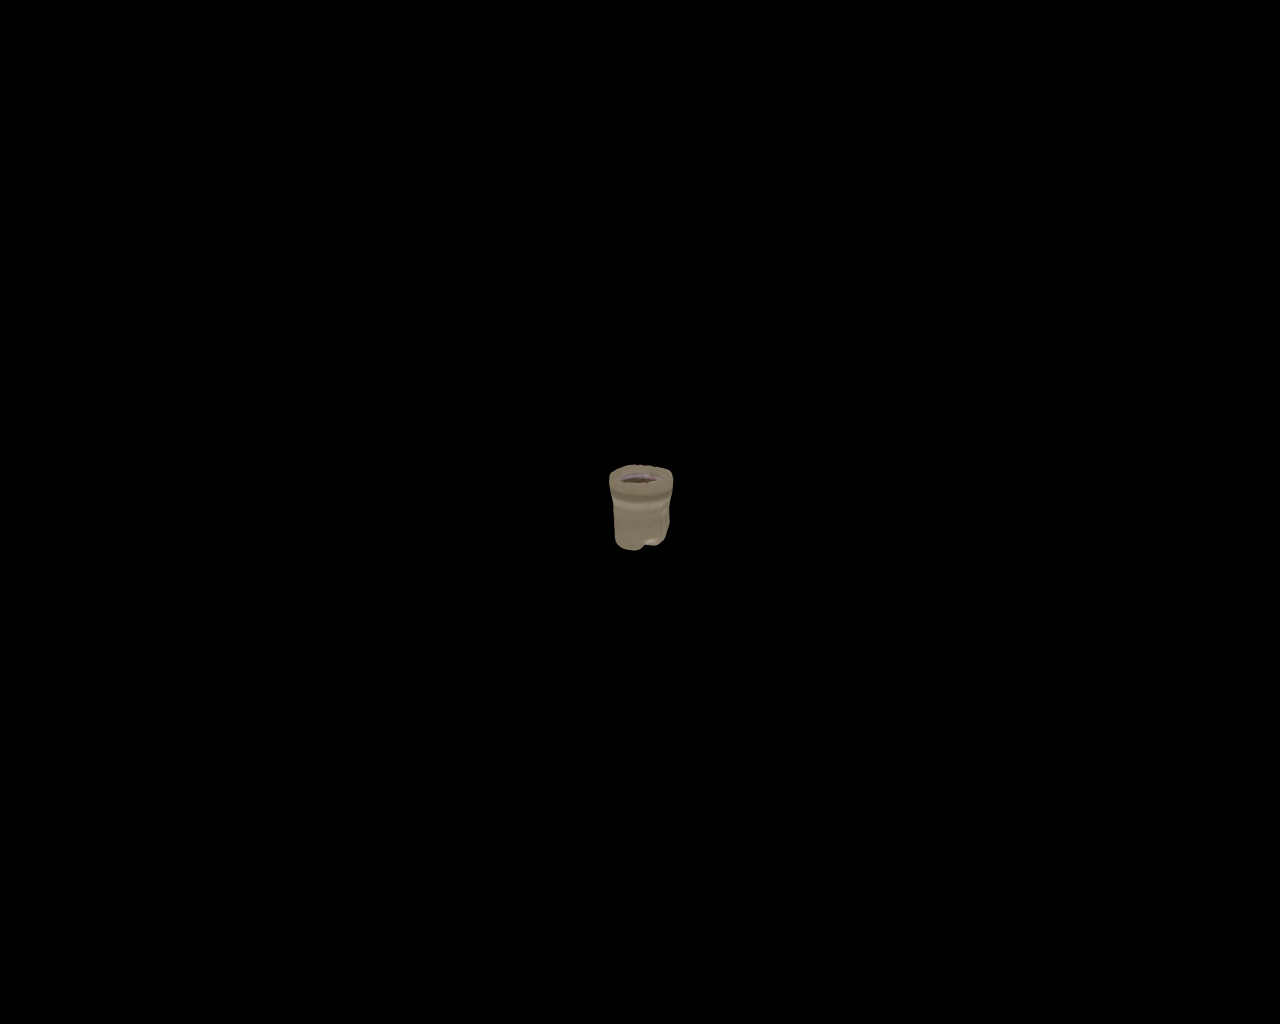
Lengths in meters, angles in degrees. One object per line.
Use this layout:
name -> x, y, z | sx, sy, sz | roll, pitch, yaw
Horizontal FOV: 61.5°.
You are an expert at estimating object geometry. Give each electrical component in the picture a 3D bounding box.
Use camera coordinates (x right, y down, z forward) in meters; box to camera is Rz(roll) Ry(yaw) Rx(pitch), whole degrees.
electrical component -> 0.001, -0.003, 0.650 | 0.040, 0.046, 0.040 | 0, 20, 0
